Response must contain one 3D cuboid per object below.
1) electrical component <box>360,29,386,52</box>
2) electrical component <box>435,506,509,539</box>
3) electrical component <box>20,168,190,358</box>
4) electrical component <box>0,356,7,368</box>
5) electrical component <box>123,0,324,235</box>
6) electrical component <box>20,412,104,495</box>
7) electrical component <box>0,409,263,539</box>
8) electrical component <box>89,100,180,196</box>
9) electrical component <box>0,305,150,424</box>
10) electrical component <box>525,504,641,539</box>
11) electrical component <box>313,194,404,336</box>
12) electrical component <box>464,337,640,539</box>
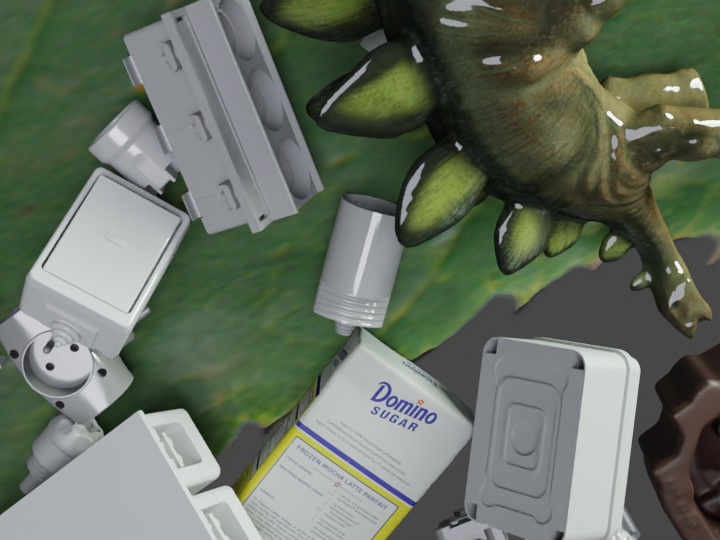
[{"bbox_3d":[0.024,-0.153,0.587,0.079,0.043,0.077,25,105,-29],"label":"electrical component"},{"bbox_3d":[0.077,0.181,0.674,0.042,0.081,0.063,-22,82,5],"label":"electrical component"},{"bbox_3d":[-0.145,0.000,0.601,0.062,0.061,0.096,29,60,-8],"label":"electrical component"},{"bbox_3d":[-0.246,0.043,0.644,0.066,0.048,0.055,7,113,-3],"label":"electrical component"},{"bbox_3d":[-0.076,-0.086,0.597,0.063,0.078,0.121,-15,106,24],"label":"electrical component"},{"bbox_3d":[-0.190,0.117,0.670,0.035,0.035,0.061,40,104,-11],"label":"electrical component"},{"bbox_3d":[-0.160,0.178,0.648,0.186,0.060,0.105,-37,77,14],"label":"electrical component"},{"bbox_3d":[-0.126,-0.068,0.619,0.040,0.040,0.046,-42,108,10],"label":"electrical component"},{"bbox_3d":[-0.163,0.039,0.644,0.079,0.044,0.077,-37,103,5],"label":"electrical component"},{"bbox_3d":[0.138,0.167,0.676,0.055,0.066,0.048,-34,78,27],"label":"electrical component"},{"bbox_3d":[0.000,0.000,0.636,0.043,0.043,0.081,14,105,-5],"label":"electrical component"},{"bbox_3d":[0.113,0.098,0.630,0.057,0.078,0.113,7,90,-42],"label":"electrical component"}]
